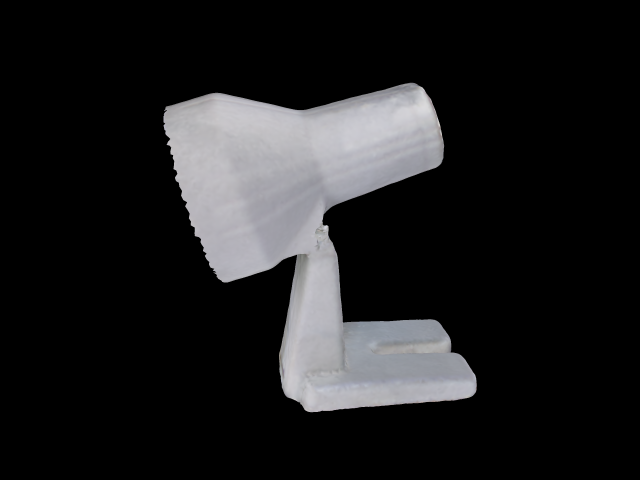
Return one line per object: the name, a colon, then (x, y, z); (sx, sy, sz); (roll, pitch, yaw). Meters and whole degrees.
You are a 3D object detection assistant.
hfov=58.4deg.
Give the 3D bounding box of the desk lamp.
desk lamp: (0.004, 0.001, 0.400); (0.203, 0.214, 0.118); (-3, 19, -7)
